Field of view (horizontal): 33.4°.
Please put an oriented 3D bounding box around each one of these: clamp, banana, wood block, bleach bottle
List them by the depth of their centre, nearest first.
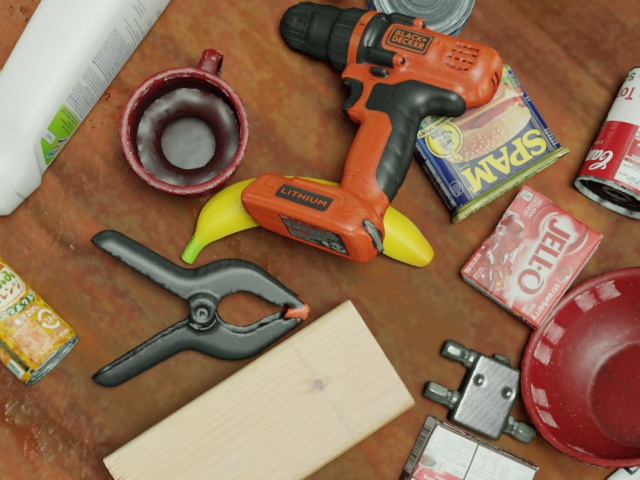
[{"bbox_3d":[-0.043,0.138,0.787,0.206,0.090,0.091,-32,87,-4],"label":"wood block"},{"bbox_3d":[-0.202,-0.114,0.792,0.068,0.102,0.251,31,84,8],"label":"bleach bottle"},{"bbox_3d":[-0.097,0.063,0.816,0.171,0.039,0.120,10,103,-4],"label":"clamp"},{"bbox_3d":[-0.009,-0.016,0.830,0.198,0.037,0.070,2,115,1],"label":"banana"}]

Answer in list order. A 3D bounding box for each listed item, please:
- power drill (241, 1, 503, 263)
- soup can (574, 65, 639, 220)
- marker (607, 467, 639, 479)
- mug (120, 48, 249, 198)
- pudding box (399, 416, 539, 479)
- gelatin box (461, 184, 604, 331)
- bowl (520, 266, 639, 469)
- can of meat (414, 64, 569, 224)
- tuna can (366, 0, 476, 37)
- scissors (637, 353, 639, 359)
[{"bbox_3d":[0.018,-0.088,0.786,0.185,0.057,0.187,20,72,27],"label":"power drill"},{"bbox_3d":[0.250,-0.075,0.828,0.068,0.068,0.102,27,85,0],"label":"soup can"},{"bbox_3d":[0.276,0.156,0.835,0.121,0.020,0.020,-39,88,-5],"label":"marker"},{"bbox_3d":[-0.096,-0.087,0.806,0.093,0.081,0.117,14,85,-1],"label":"mug"},{"bbox_3d":[0.103,0.204,0.815,0.090,0.039,0.113,25,87,-1],"label":"pudding box"},{"bbox_3d":[0.164,0.013,0.828,0.073,0.030,0.089,36,85,15],"label":"gelatin box"},{"bbox_3d":[0.235,0.102,0.796,0.162,0.162,0.055,-50,134,-5],"label":"bowl"},{"bbox_3d":[0.126,-0.075,0.829,0.102,0.057,0.084,-31,85,-5],"label":"can of meat"},{"bbox_3d":[0.080,-0.195,0.847,0.086,0.034,0.086,0,85,-3],"label":"tuna can"},{"bbox_3d":[0.295,0.051,0.844,0.096,0.016,0.202,0,73,13],"label":"scissors"}]
